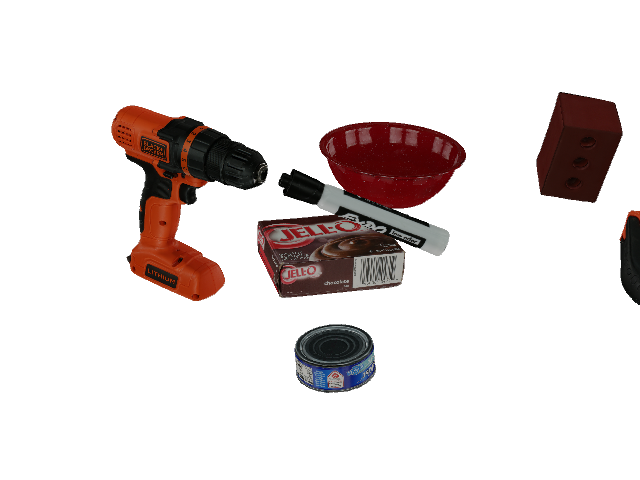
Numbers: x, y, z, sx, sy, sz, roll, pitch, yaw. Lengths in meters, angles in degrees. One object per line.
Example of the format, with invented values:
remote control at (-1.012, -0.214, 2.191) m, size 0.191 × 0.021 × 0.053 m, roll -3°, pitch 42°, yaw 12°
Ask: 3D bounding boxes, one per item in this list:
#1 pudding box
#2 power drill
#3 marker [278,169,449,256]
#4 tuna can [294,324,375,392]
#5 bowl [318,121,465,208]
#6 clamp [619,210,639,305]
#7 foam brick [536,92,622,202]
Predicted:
pudding box at (0.007, 0.011, 0.938) m, size 0.113 × 0.039 × 0.090 m, roll -3°, pitch 26°, yaw -15°
power drill at (-0.135, -0.035, 1.100) m, size 0.185 × 0.188 × 0.057 m, roll 23°, pitch 33°, yaw 28°
marker at (0.029, -0.019, 0.713) m, size 0.121 × 0.020 × 0.020 m, roll 21°, pitch -5°, yaw -13°
tuna can at (0.015, 0.124, 1.134) m, size 0.086 × 0.034 × 0.086 m, roll -4°, pitch 26°, yaw 2°
bowl at (0.077, -0.079, 1.184) m, size 0.162 × 0.055 × 0.162 m, roll 3°, pitch 27°, yaw -2°
clamp at (0.265, 0.042, 0.708) m, size 0.120 × 0.039 × 0.171 m, roll -2°, pitch 45°, yaw -19°
foam brick at (0.227, -0.082, 0.943) m, size 0.053 × 0.078 × 0.051 m, roll 9°, pitch 40°, yaw -1°
